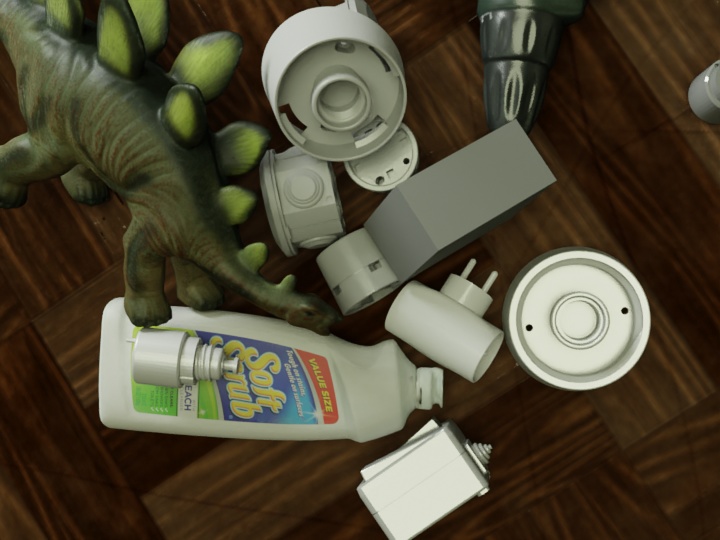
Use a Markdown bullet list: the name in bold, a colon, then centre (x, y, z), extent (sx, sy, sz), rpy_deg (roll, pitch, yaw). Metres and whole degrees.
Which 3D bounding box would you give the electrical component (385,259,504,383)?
- **electrical component**: centre (0.071, 0.029, 0.790), extent (0.077, 0.043, 0.079), rpy_deg (31, 83, 19)

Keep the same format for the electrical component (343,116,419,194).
- **electrical component**: centre (0.018, -0.084, 0.802), extent (0.055, 0.047, 0.055), rpy_deg (0, 88, 8)

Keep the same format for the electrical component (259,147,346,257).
- **electrical component**: centre (-0.042, -0.053, 0.794), extent (0.051, 0.080, 0.080), rpy_deg (-12, 87, 3)

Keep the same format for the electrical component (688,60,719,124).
- **electrical component**: centre (0.263, -0.130, 0.759), extent (0.040, 0.078, 0.040), rpy_deg (1, 82, -5)

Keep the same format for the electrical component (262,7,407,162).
- **electrical component**: centre (-0.017, -0.126, 0.742), extent (0.099, 0.064, 0.099), rpy_deg (-4, 122, -6)

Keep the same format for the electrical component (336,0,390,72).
- **electrical component**: centre (-0.008, -0.158, 0.793), extent (0.051, 0.080, 0.080), rpy_deg (-20, 86, 12)

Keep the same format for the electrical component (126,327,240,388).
- **electrical component**: centre (-0.124, 0.063, 0.755), extent (0.078, 0.040, 0.040), rpy_deg (6, 89, 3)

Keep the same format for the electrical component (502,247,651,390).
- **electrical component**: centre (0.156, 0.036, 0.773), extent (0.108, 0.060, 0.108), rpy_deg (0, 89, 8)

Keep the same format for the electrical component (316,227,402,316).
- **electrical component**: centre (0.000, 0.000, 0.800), extent (0.055, 0.055, 0.047), rpy_deg (-31, 81, 6)

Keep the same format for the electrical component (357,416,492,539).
- **electrical component**: centre (0.051, 0.148, 0.784), extent (0.096, 0.062, 0.061), rpy_deg (-36, 84, 5)
